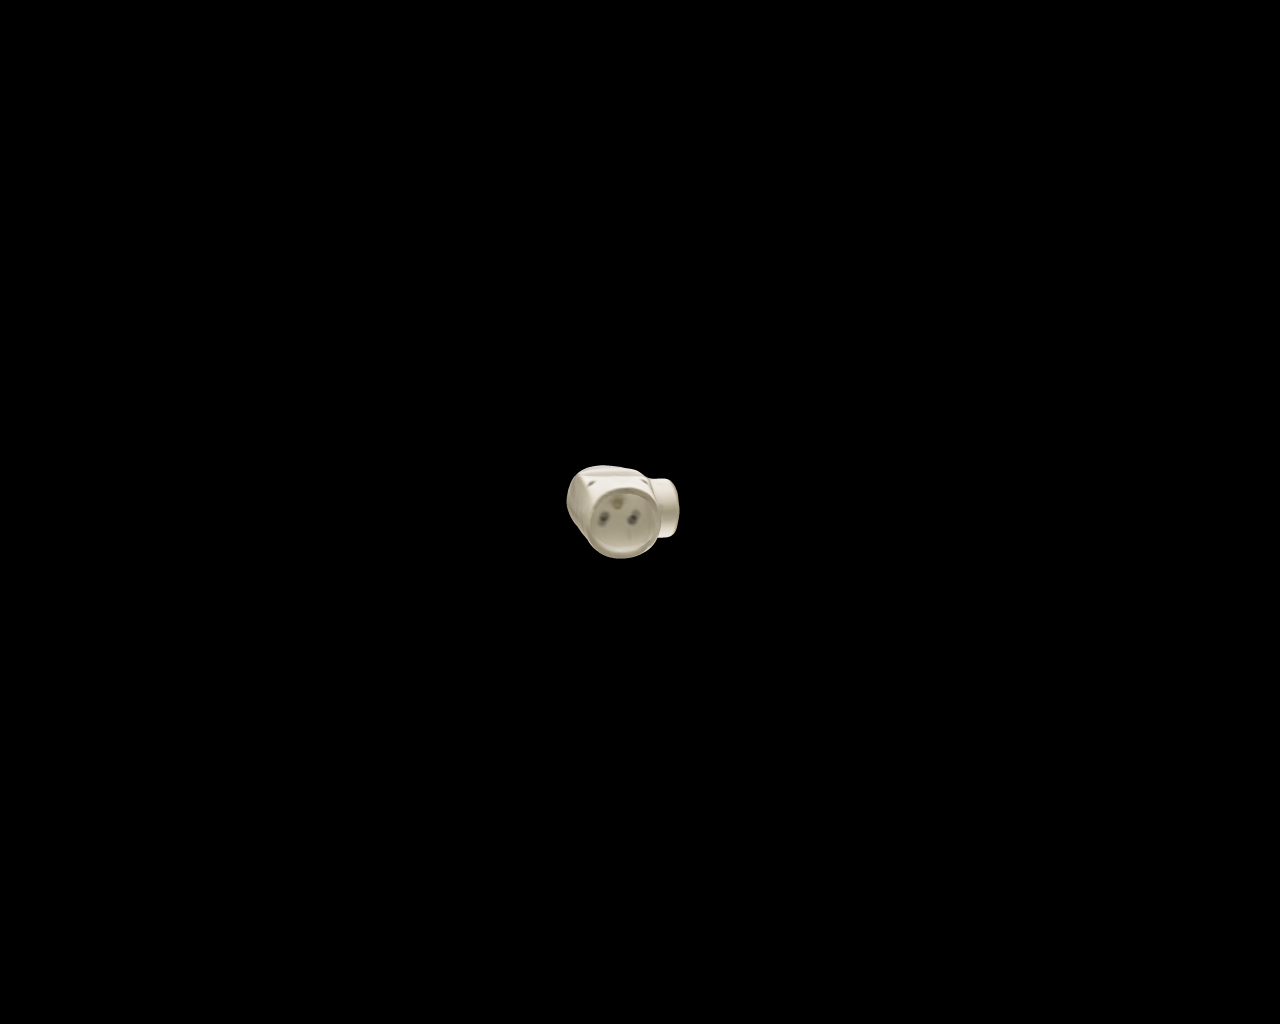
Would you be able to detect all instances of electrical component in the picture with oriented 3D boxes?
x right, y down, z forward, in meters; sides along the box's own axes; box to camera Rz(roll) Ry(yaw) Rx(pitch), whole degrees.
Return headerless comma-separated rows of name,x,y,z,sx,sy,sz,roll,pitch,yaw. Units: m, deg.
electrical component,0.001,-0.003,0.650,0.079,0.043,0.077,-2,12,-11
